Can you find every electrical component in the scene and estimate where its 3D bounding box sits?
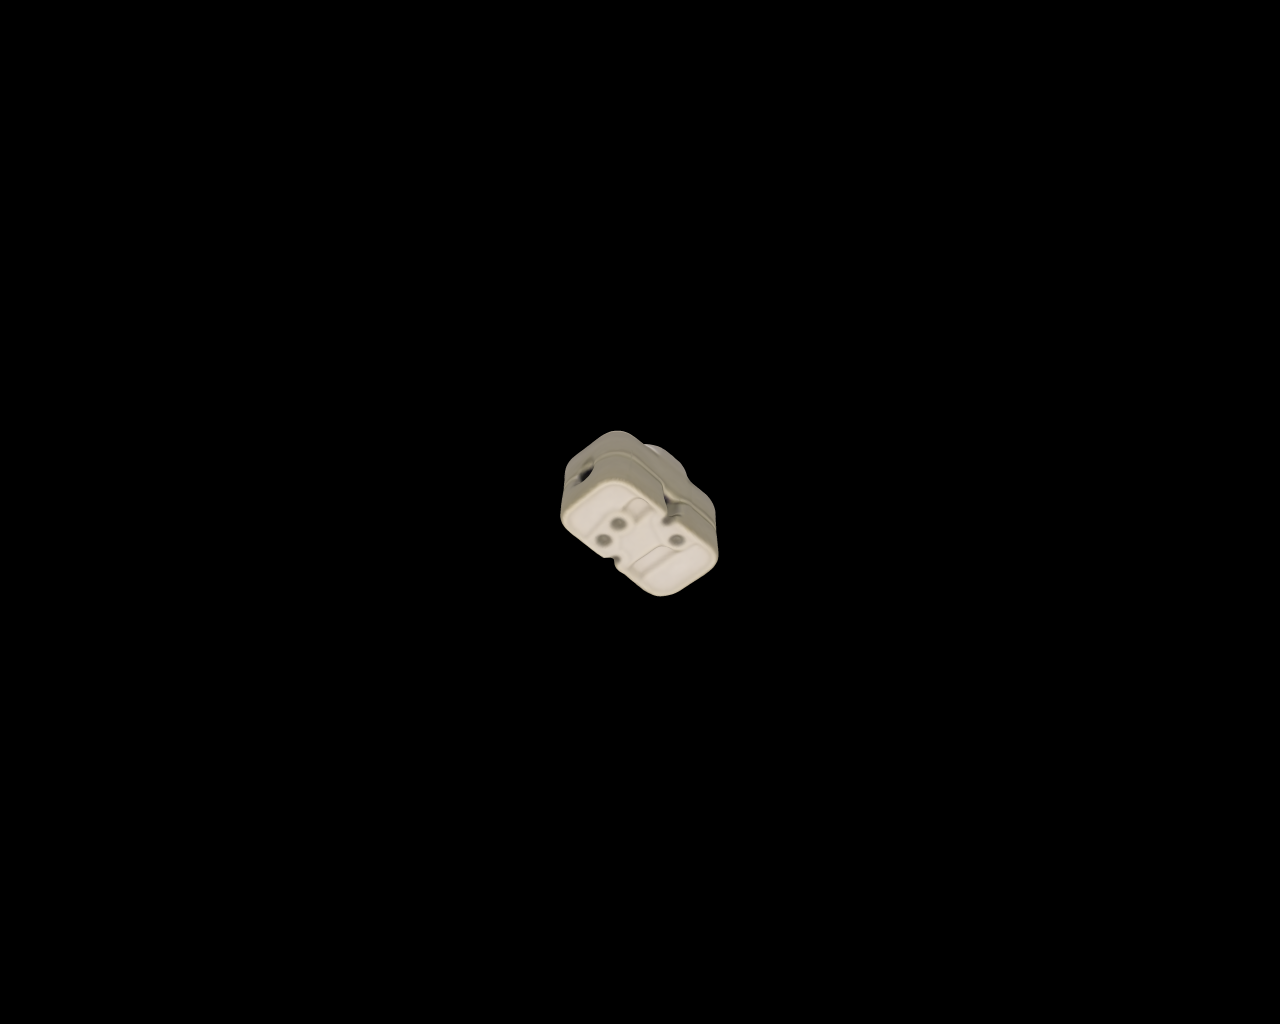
[{"bbox_3d":[0.001,-0.003,0.650,0.053,0.059,0.095,-36,-58,27],"label":"electrical component"}]
